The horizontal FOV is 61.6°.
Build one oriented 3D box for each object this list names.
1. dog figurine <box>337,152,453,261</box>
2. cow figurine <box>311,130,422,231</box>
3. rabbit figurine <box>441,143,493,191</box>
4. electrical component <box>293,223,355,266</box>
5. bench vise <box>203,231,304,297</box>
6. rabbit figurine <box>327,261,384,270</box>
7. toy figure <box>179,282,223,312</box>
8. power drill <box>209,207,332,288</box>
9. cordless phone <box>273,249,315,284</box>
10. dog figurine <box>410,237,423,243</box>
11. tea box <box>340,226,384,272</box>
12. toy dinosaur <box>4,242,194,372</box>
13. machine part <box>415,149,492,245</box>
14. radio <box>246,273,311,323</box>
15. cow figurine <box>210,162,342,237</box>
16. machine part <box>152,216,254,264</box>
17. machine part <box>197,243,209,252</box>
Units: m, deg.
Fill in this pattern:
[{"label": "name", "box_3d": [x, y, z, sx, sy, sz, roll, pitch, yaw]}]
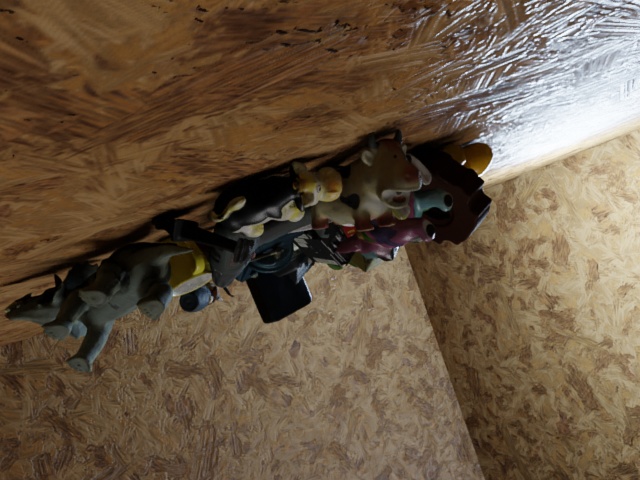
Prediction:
[{"label": "dog figurine", "box_3d": [0.095, -0.043, 0.903, 0.219, 0.191, 0.108, -20, -146, 52]}, {"label": "cow figurine", "box_3d": [0.061, -0.077, 0.743, 0.085, 0.127, 0.195, -16, -170, -36]}, {"label": "rabbit figurine", "box_3d": [0.265, -0.123, 1.038, 0.173, 0.122, 0.162, -39, -179, -28]}, {"label": "electrical component", "box_3d": [-0.002, -0.004, 1.163, 0.115, 0.134, 0.058, 6, -122, 44]}, {"label": "bench vise", "box_3d": [-0.143, 0.033, 1.099, 0.224, 0.129, 0.240, -37, 168, -29]}, {"label": "rabbit figurine", "box_3d": [0.066, 0.016, 1.366, 0.170, 0.121, 0.159, -8, 172, -30]}, {"label": "toy figure", "box_3d": [-0.255, 0.121, 1.171, 0.057, 0.064, 0.154, -57, 176, 8]}, {"label": "power drill", "box_3d": [-0.088, -0.009, 0.897, 0.207, 0.086, 0.232, -17, 156, -17]}, {"label": "cordless phone", "box_3d": [-0.107, 0.021, 1.336, 0.184, 0.088, 0.146, 20, -146, 17]}, {"label": "dog figurine", "box_3d": [0.262, -0.085, 1.279, 0.191, 0.172, 0.121, -8, 149, -15]}, {"label": "tea box", "box_3d": [0.078, -0.010, 1.249, 0.098, 0.170, 0.068, -21, 143, -52]}, {"label": "toy dinosaur", "box_3d": [-0.317, 0.070, 0.846, 0.405, 0.131, 0.192, -28, -147, 20]}, {"label": "machine part", "box_3d": [0.207, -0.070, 0.939, 0.056, 0.179, 0.179, -46, -169, -29]}, {"label": "radio", "box_3d": [-0.122, 0.089, 1.400, 0.131, 0.229, 0.073, -22, 180, -28]}, {"label": "cow figurine", "box_3d": [-0.058, -0.059, 0.704, 0.167, 0.068, 0.098, -20, 170, 18]}, {"label": "machine part", "box_3d": [-0.164, -0.003, 0.762, 0.139, 0.039, 0.084, 19, 176, 8]}, {"label": "machine part", "box_3d": [-0.326, 0.066, 1.104, 0.201, 0.087, 0.201, -20, 175, 12]}]
